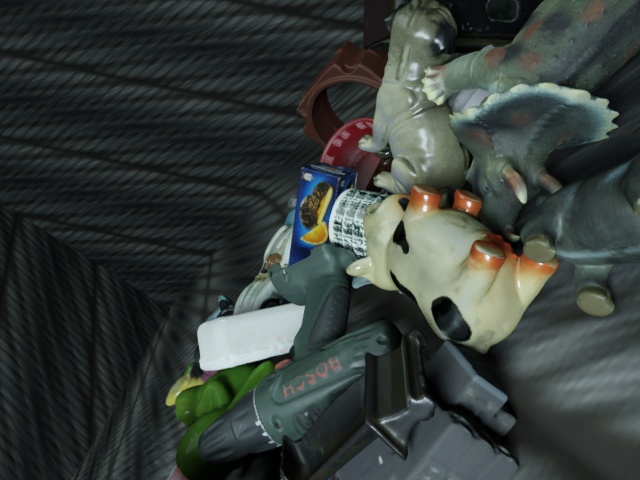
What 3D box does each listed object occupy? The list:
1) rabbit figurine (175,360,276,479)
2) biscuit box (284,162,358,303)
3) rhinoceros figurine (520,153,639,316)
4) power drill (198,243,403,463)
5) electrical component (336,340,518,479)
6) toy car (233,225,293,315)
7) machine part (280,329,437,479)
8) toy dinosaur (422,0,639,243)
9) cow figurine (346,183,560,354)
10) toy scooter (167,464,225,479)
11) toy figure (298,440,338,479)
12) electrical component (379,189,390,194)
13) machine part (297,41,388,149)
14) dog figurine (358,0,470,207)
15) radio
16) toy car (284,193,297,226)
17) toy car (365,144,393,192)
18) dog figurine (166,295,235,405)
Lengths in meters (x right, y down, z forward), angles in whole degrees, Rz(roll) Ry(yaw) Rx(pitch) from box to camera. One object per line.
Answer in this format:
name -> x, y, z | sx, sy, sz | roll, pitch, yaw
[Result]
rabbit figurine -> -0.097, 0.220, 0.632 | 0.159, 0.121, 0.170 | -30, 3, 10
biscuit box -> -0.002, -0.002, 0.754 | 0.059, 0.063, 0.202 | -29, -48, -60
rhinoceros figurine -> 0.204, -0.027, 0.298 | 0.112, 0.073, 0.190 | -51, 7, -34
power drill -> -0.024, 0.108, 0.561 | 0.232, 0.085, 0.207 | -26, 29, 21
electrical component -> 0.069, 0.138, 0.372 | 0.134, 0.058, 0.115 | -54, 15, 5
toy car -> -0.072, 0.058, 0.834 | 0.074, 0.056, 0.202 | -12, 44, 52
machine part -> 0.023, 0.124, 0.360 | 0.139, 0.039, 0.084 | -47, 20, 23
toy dinosaur -> 0.237, -0.184, 0.485 | 0.405, 0.131, 0.192 | -50, 25, -1
cow figurine -> 0.093, 0.020, 0.459 | 0.195, 0.085, 0.127 | 54, 130, 55
toy scooter -> -0.163, 0.325, 0.686 | 0.135, 0.075, 0.184 | -55, 9, -5
toy figure -> 0.003, 0.214, 0.421 | 0.154, 0.058, 0.064 | -138, 45, -76
electrical component -> 0.104, -0.046, 0.697 | 0.094, 0.063, 0.021 | -59, 13, -22
machine part -> 0.077, -0.222, 0.932 | 0.201, 0.201, 0.087 | -38, 21, 50
dog figurine -> 0.121, -0.145, 0.599 | 0.121, 0.172, 0.190 | -26, -31, -20
radio -> 0.180, -0.286, 0.694 | 0.131, 0.230, 0.073 | -135, 43, -74
toy car -> -0.008, -0.010, 0.929 | 0.103, 0.109, 0.161 | 10, 73, 56
toy car -> 0.086, -0.056, 0.746 | 0.053, 0.089, 0.202 | 5, 51, 36
dog figurine -> -0.183, 0.221, 0.958 | 0.219, 0.108, 0.192 | -60, 16, -7
